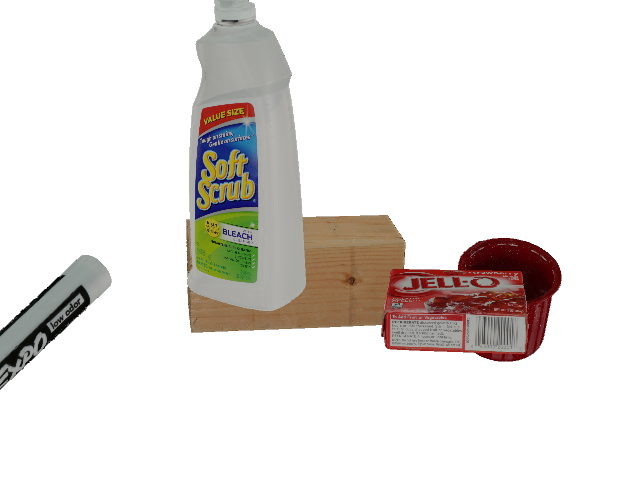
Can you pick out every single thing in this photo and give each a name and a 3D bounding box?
[{"bbox_3d":[-0.131,0.049,0.441,0.020,0.020,0.121,0,36,39],"label":"marker"},{"bbox_3d":[0.167,0.050,0.997,0.093,0.081,0.117,-12,41,-13],"label":"mug"},{"bbox_3d":[-0.066,-0.071,0.853,0.103,0.251,0.068,13,30,31],"label":"bleach bottle"},{"bbox_3d":[-0.028,0.031,1.058,0.206,0.091,0.090,-1,19,-9],"label":"wood block"},{"bbox_3d":[0.086,0.043,0.682,0.089,0.030,0.073,1,20,8],"label":"gelatin box"}]
